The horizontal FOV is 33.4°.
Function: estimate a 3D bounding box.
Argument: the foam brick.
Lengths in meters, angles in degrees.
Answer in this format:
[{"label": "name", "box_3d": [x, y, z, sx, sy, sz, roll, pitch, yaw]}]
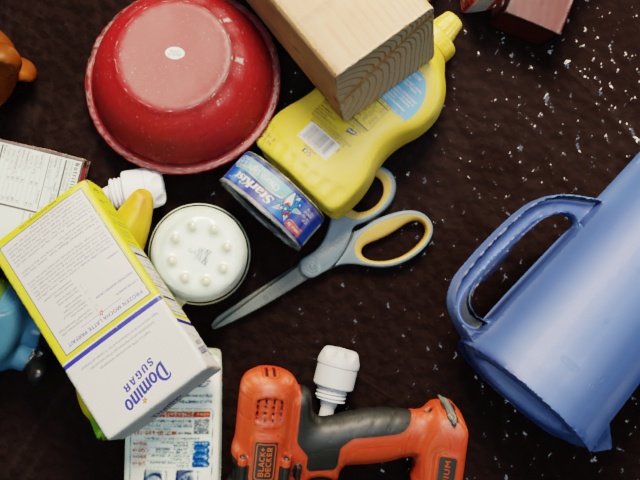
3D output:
[{"label": "foam brick", "box_3d": [0.183, -0.210, 0.891, 0.051, 0.053, 0.078, 22, 87, -4]}]

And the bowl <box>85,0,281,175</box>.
[{"label": "bowl", "box_3d": [-0.112, -0.136, 0.846, 0.162, 0.055, 0.162, 0, 78, 1]}]

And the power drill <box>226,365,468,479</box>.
[{"label": "power drill", "box_3d": [0.018, 0.193, 0.859, 0.187, 0.057, 0.184, 3, 109, -10]}]

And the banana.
[{"label": "banana", "box_3d": [-0.165, 0.058, 0.853, 0.037, 0.070, 0.198, 13, 80, -41]}]

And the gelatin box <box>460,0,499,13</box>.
[{"label": "gelatin box", "box_3d": [0.129, -0.239, 0.876, 0.030, 0.073, 0.089, -9, 89, -5]}]

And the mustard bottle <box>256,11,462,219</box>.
[{"label": "mustard bottle", "box_3d": [0.045, -0.115, 0.873, 0.096, 0.058, 0.191, 43, 85, 19]}]

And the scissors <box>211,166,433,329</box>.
[{"label": "scissors", "box_3d": [-0.006, 0.001, 0.891, 0.201, 0.016, 0.096, -16, 89, -5]}]

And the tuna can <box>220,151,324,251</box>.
[{"label": "tuna can", "box_3d": [-0.038, -0.031, 0.853, 0.086, 0.086, 0.033, 42, 84, -4]}]

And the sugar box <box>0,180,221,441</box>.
[{"label": "sugar box", "box_3d": [-0.161, 0.051, 0.797, 0.093, 0.048, 0.176, -36, 78, 4]}]

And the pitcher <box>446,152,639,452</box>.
[{"label": "pitcher", "box_3d": [0.226, 0.034, 0.857, 0.242, 0.149, 0.145, -49, 52, -7]}]

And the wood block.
[{"label": "wood block", "box_3d": [-0.011, -0.207, 0.826, 0.091, 0.090, 0.206, -36, 74, -4]}]

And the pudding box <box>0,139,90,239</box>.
[{"label": "pudding box", "box_3d": [-0.250, -0.034, 0.858, 0.113, 0.039, 0.090, 14, 88, -7]}]

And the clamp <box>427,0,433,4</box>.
[{"label": "clamp", "box_3d": [0.056, -0.292, 0.868, 0.165, 0.036, 0.210, 8, 110, 38]}]
